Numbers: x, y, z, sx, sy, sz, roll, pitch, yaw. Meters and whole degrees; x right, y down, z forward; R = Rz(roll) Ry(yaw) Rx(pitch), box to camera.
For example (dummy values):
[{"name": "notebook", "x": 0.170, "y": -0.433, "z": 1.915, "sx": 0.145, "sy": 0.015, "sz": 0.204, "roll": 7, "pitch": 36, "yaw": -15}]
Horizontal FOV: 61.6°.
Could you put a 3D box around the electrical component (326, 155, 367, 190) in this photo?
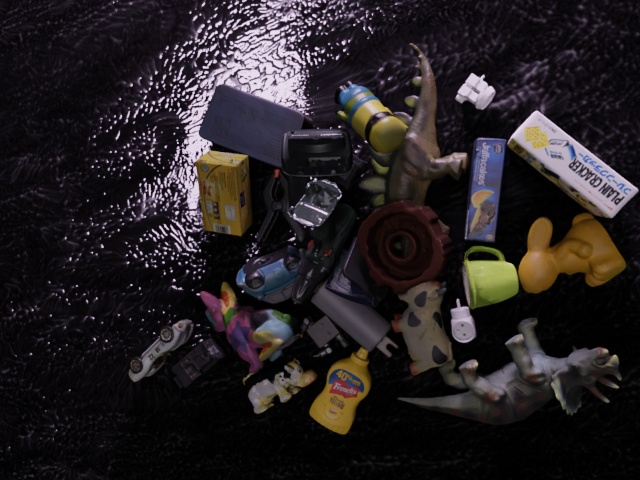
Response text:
[{"name": "electrical component", "x": 0.034, "y": -0.166, "z": 1.144, "sx": 0.119, "sy": 0.048, "sz": 0.075, "roll": 37, "pitch": 102, "yaw": 9}]

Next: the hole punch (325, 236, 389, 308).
[{"name": "hole punch", "x": 0.083, "y": 0.071, "z": 1.111, "sx": 0.115, "sy": 0.142, "sz": 0.092, "roll": 36, "pitch": 141, "yaw": -14}]

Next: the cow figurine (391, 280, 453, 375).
[{"name": "cow figurine", "x": 0.215, "y": 0.163, "z": 1.096, "sx": 0.127, "sy": 0.085, "sz": 0.194, "roll": -20, "pitch": 91, "yaw": 15}]

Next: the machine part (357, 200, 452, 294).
[{"name": "machine part", "x": 0.160, "y": 0.011, "z": 1.026, "sx": 0.180, "sy": 0.056, "sz": 0.179, "roll": 5, "pitch": 100, "yaw": 30}]

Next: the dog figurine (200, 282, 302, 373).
[{"name": "dog figurine", "x": -0.163, "y": 0.172, "z": 1.185, "sx": 0.219, "sy": 0.108, "sz": 0.191, "roll": 48, "pitch": 128, "yaw": 12}]

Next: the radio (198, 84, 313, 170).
[{"name": "radio", "x": -0.138, "y": -0.244, "z": 1.175, "sx": 0.230, "sy": 0.073, "sz": 0.131, "roll": 22, "pitch": 98, "yaw": 12}]

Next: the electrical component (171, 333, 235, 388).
[{"name": "electrical component", "x": -0.270, "y": 0.279, "z": 1.225, "sx": 0.134, "sy": 0.115, "sz": 0.058, "roll": -42, "pitch": 78, "yaw": 14}]

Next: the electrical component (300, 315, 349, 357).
[{"name": "electrical component", "x": 0.004, "y": 0.207, "z": 1.179, "sx": 0.078, "sy": 0.045, "sz": 0.102, "roll": -34, "pitch": 85, "yaw": 17}]

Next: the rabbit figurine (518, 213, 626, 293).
[{"name": "rabbit figurine", "x": 0.449, "y": 0.031, "z": 1.003, "sx": 0.173, "sy": 0.122, "sz": 0.162, "roll": -30, "pitch": 81, "yaw": 16}]

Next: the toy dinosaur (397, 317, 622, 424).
[{"name": "toy dinosaur", "x": 0.370, "y": 0.290, "z": 1.051, "sx": 0.405, "sy": 0.131, "sz": 0.192, "roll": -34, "pitch": 84, "yaw": 21}]

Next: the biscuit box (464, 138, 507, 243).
[{"name": "biscuit box", "x": 0.325, "y": -0.098, "z": 1.058, "sx": 0.059, "sy": 0.063, "sz": 0.202, "roll": 6, "pitch": 96, "yaw": 14}]

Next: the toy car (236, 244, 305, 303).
[{"name": "toy car", "x": -0.096, "y": 0.082, "z": 1.178, "sx": 0.162, "sy": 0.109, "sz": 0.102, "roll": -22, "pitch": 112, "yaw": 1}]

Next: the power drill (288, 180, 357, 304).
[{"name": "power drill", "x": -0.002, "y": -0.003, "z": 1.060, "sx": 0.086, "sy": 0.207, "sz": 0.232, "roll": 21, "pitch": 63, "yaw": 26}]

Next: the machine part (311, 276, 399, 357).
[{"name": "machine part", "x": 0.067, "y": 0.154, "z": 1.141, "sx": 0.243, "sy": 0.079, "sz": 0.079, "roll": 41, "pitch": 103, "yaw": 11}]

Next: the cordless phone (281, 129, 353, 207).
[{"name": "cordless phone", "x": -0.005, "y": -0.131, "z": 1.100, "sx": 0.147, "sy": 0.089, "sz": 0.184, "roll": -1, "pitch": 111, "yaw": 1}]

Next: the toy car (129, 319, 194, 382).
[{"name": "toy car", "x": -0.376, "y": 0.260, "z": 1.275, "sx": 0.201, "sy": 0.073, "sz": 0.056, "roll": -43, "pitch": 79, "yaw": 14}]

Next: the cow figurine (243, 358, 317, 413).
[{"name": "cow figurine", "x": -0.090, "y": 0.312, "z": 1.204, "sx": 0.167, "sy": 0.068, "sz": 0.098, "roll": -32, "pitch": 79, "yaw": 15}]

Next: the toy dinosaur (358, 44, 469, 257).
[{"name": "toy dinosaur", "x": 0.189, "y": -0.149, "z": 1.075, "sx": 0.199, "sy": 0.105, "sz": 0.471, "roll": 14, "pitch": 93, "yaw": 18}]

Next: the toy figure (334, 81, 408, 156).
[{"name": "toy figure", "x": 0.092, "y": -0.234, "z": 1.031, "sx": 0.082, "sy": 0.089, "sz": 0.180, "roll": -45, "pitch": 65, "yaw": 20}]

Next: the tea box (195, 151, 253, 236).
[{"name": "tea box", "x": -0.207, "y": -0.101, "z": 1.174, "sx": 0.098, "sy": 0.068, "sz": 0.169, "roll": 10, "pitch": 121, "yaw": 14}]
